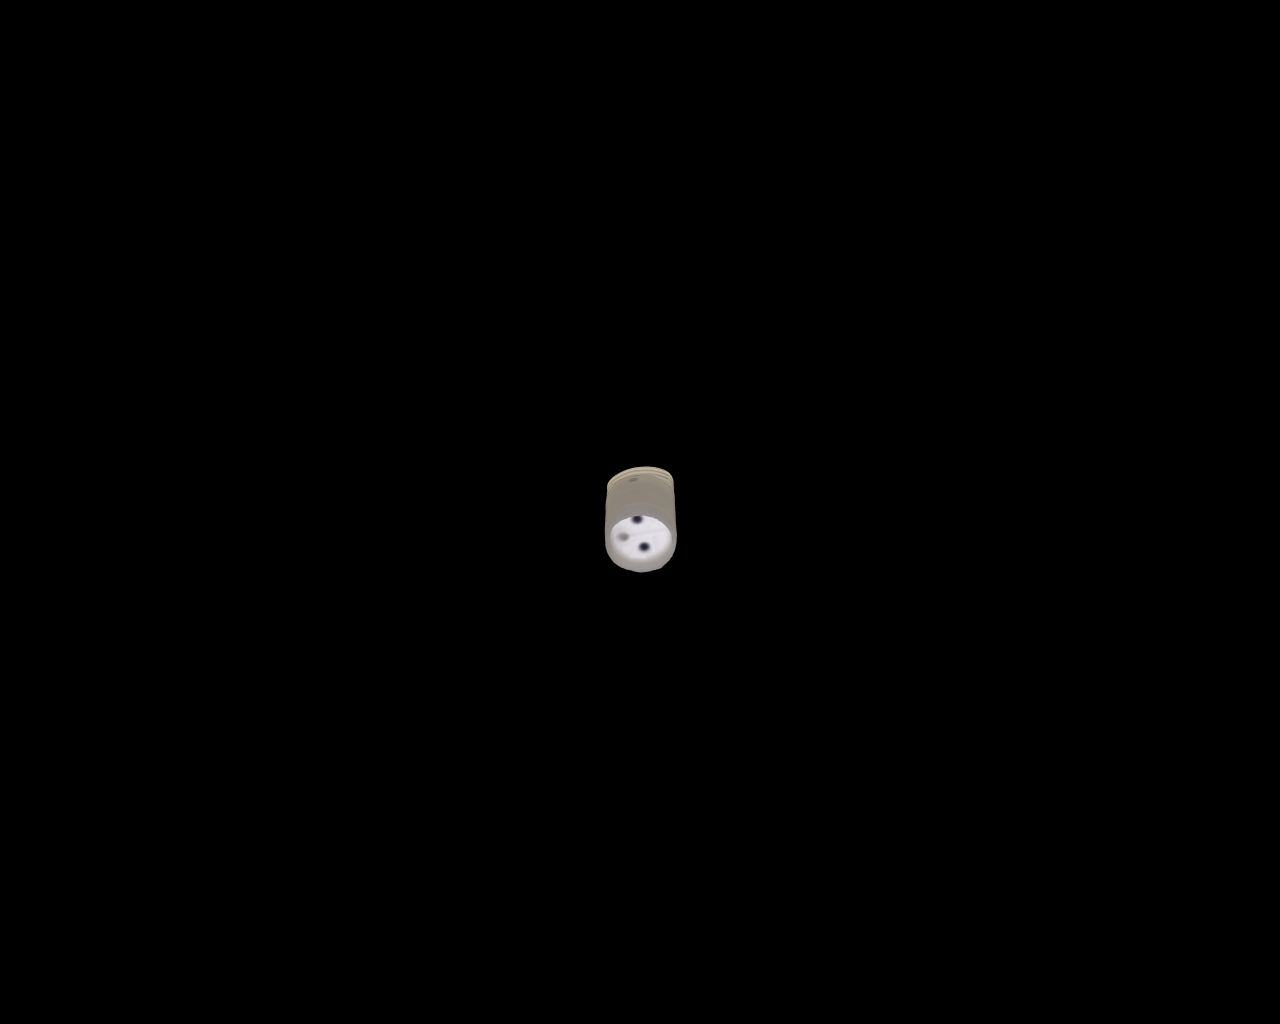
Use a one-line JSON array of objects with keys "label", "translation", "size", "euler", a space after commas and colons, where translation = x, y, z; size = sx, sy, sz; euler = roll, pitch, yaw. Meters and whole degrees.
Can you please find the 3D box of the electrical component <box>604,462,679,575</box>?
[{"label": "electrical component", "translation": [0.001, -0.003, 0.650], "size": [0.043, 0.043, 0.081], "euler": [0, 32, 0]}]
